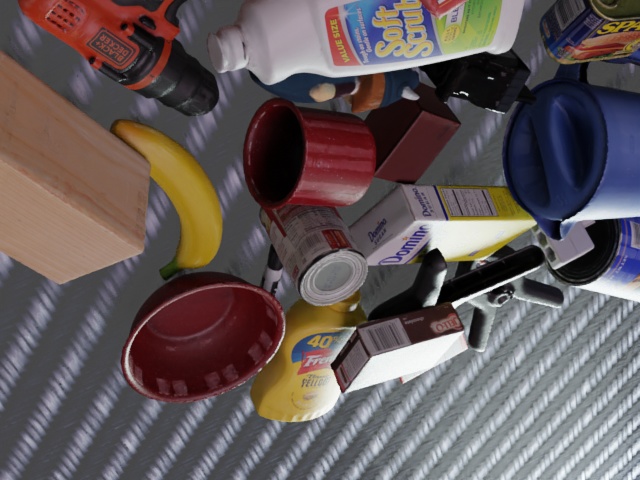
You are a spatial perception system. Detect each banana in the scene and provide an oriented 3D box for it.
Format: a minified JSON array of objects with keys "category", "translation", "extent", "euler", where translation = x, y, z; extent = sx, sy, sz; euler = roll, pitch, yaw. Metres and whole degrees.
[{"category":"banana","translation":[-0.122,-0.033,0.913],"extent":[0.069,0.037,0.198],"euler":[-21,138,-10]}]

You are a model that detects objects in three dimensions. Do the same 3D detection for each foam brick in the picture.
[{"category":"foam brick","translation":[0.076,-0.096,0.948],"extent":[0.052,0.051,0.078],"euler":[12,126,-41]}]

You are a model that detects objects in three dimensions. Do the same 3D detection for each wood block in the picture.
[{"category":"wood block","translation":[-0.225,-0.058,0.772],"extent":[0.091,0.090,0.205],"euler":[-19,144,27]}]

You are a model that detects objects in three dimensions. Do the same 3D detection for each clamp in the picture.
[{"category":"clamp","translation":[0.206,0.051,1.178],"extent":[0.120,0.039,0.171],"euler":[-29,139,-3]},{"category":"clamp","translation":[0.108,0.060,1.089],"extent":[0.164,0.036,0.210],"euler":[5,147,-47]}]

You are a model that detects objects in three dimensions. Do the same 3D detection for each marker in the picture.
[{"category":"marker","translation":[-0.051,0.049,1.048],"extent":[0.020,0.020,0.121],"euler":[-4,133,-26]}]

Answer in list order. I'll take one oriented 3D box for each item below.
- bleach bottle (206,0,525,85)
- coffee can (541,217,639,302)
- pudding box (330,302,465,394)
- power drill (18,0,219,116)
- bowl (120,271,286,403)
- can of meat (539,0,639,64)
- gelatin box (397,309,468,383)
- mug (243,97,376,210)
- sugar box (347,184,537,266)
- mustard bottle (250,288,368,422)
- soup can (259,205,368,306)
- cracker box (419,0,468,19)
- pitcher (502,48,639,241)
[{"category":"bleach bottle","translation":[0.035,-0.162,0.794],"extent":[0.250,0.068,0.103],"euler":[-20,139,-23]},{"category":"coffee can","translation":[0.325,0.011,1.156],"extent":[0.140,0.103,0.103],"euler":[12,124,-37]},{"category":"pudding box","translation":[0.077,0.108,1.065],"extent":[0.113,0.039,0.090],"euler":[-10,152,-25]},{"category":"power drill","translation":[-0.092,-0.184,0.762],"extent":[0.188,0.057,0.184],"euler":[-43,140,15]},{"category":"bowl","translation":[-0.117,0.082,1.017],"extent":[0.162,0.055,0.162],"euler":[-16,137,-15]},{"category":"can of meat","translation":[0.251,-0.197,0.920],"extent":[0.102,0.057,0.084],"euler":[-9,164,-21]},{"category":"gelatin box","translation":[0.117,0.114,1.200],"extent":[0.089,0.030,0.073],"euler":[-27,140,-2]},{"category":"mug","translation":[-0.014,-0.066,0.911],"extent":[0.081,0.093,0.117],"euler":[2,160,-37]},{"category":"sugar box","translation":[0.120,-0.014,1.024],"extent":[0.175,0.048,0.093],"euler":[-5,155,-39]},{"category":"mustard bottle","translation":[-0.002,0.106,1.104],"extent":[0.096,0.058,0.192],"euler":[1,130,-28]},{"category":"soup can","translation":[-0.006,0.001,0.962],"extent":[0.068,0.102,0.068],"euler":[-15,136,-15]},{"category":"cracker box","translation":[0.030,-0.265,0.668],"extent":[0.072,0.164,0.213],"euler":[-32,139,6]},{"category":"pitcher","translation":[0.309,-0.093,1.037],"extent":[0.242,0.145,0.149],"euler":[-1,144,-33]}]
